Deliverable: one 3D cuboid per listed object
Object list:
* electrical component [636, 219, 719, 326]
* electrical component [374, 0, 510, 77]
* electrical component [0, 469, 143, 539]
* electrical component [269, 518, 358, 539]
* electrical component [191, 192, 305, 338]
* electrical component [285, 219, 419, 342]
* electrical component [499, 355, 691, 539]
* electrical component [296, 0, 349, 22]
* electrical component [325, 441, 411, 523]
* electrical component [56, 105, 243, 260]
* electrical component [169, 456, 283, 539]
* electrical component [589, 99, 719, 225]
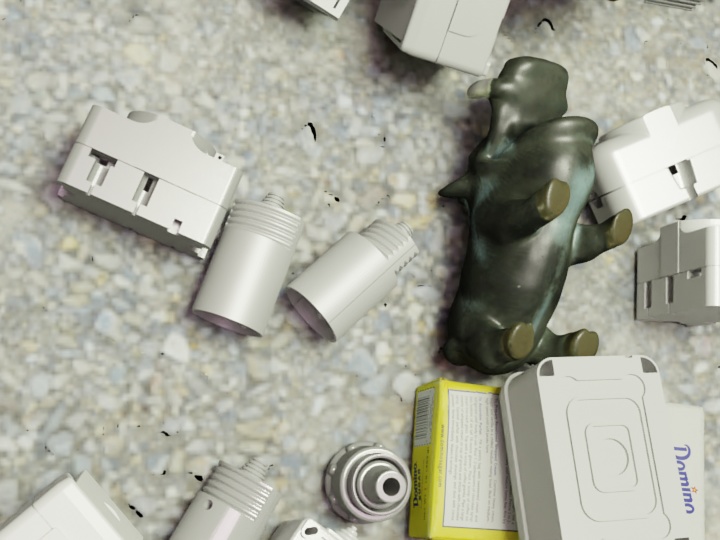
[{"bbox_3d":[0.214,0.001,0.668,0.050,0.089,0.055,5,80,-14],"label":"electrical component"},{"bbox_3d":[0.048,-0.162,0.649,0.061,0.096,0.061,15,108,-13],"label":"electrical component"},{"bbox_3d":[-0.147,0.141,0.546,0.061,0.096,0.061,-40,94,-18],"label":"electrical component"},{"bbox_3d":[-0.032,0.182,0.593,0.062,0.061,0.096,39,66,-7],"label":"electrical component"},{"bbox_3d":[-0.062,-0.007,0.619,0.043,0.043,0.081,22,77,-11],"label":"electrical component"},{"bbox_3d":[0.000,0.000,0.634,0.081,0.043,0.043,-42,94,-17],"label":"electrical component"},{"bbox_3d":[0.126,0.108,0.593,0.078,0.057,0.113,0,71,-17],"label":"electrical component"},{"bbox_3d":[-0.015,-0.189,0.648,0.042,0.064,0.081,31,75,-8],"label":"electrical component"},{"bbox_3d":[0.009,0.121,0.609,0.048,0.062,0.048,2,81,-15],"label":"electrical component"},{"bbox_3d":[-0.117,-0.052,0.607,0.089,0.050,0.055,24,76,-10],"label":"electrical component"},{"bbox_3d":[-0.076,0.141,0.593,0.043,0.043,0.081,33,75,-8],"label":"electrical component"},{"bbox_3d":[0.190,-0.069,0.685,0.095,0.054,0.059,-23,88,-8],"label":"electrical component"}]
